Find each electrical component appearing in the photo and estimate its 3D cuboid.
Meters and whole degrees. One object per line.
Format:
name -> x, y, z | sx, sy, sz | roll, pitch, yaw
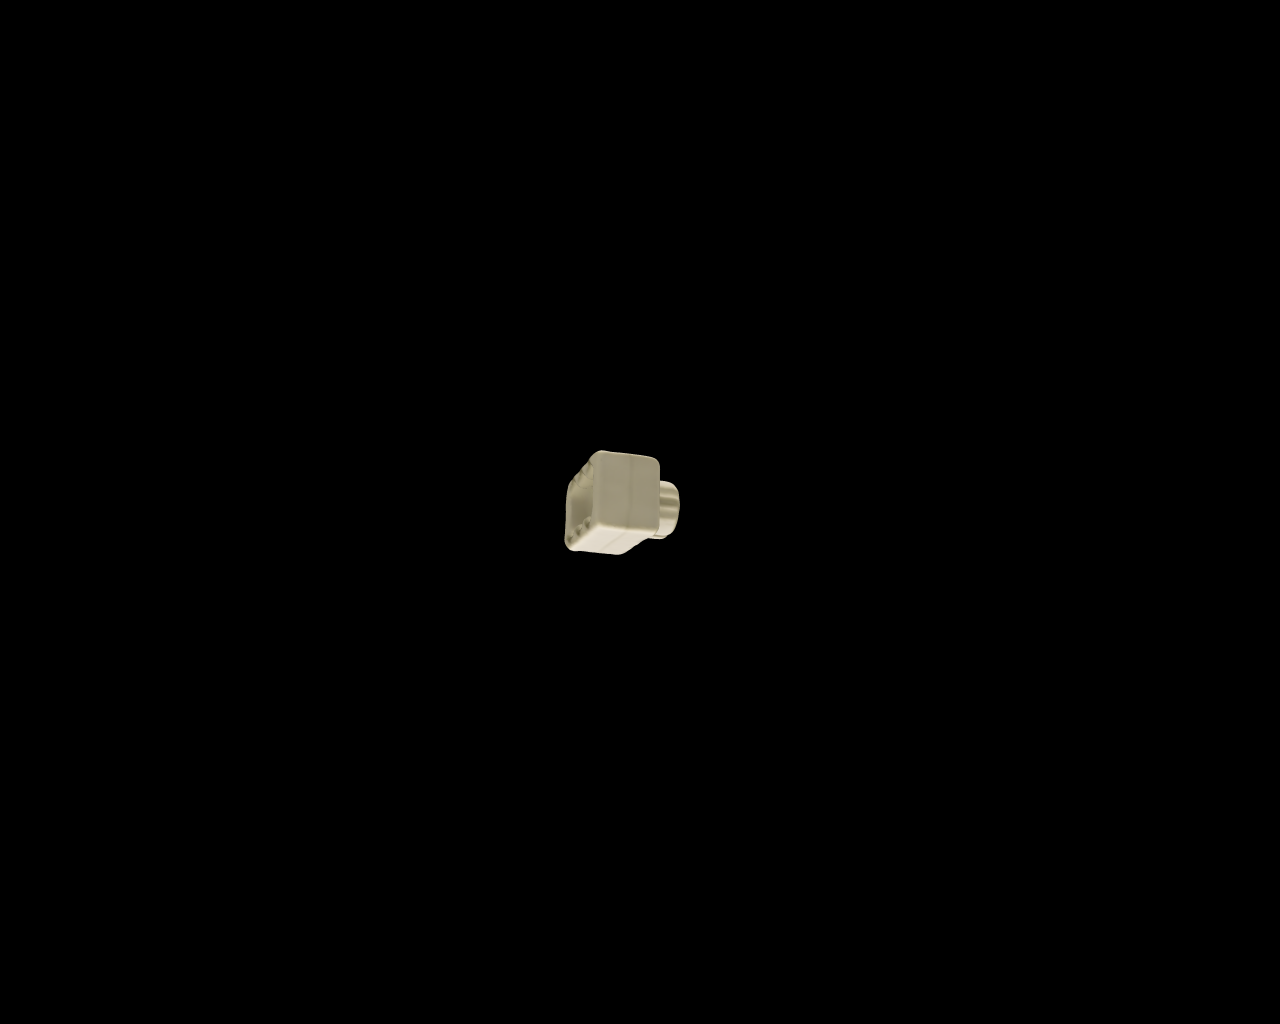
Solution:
electrical component -> 0.001, -0.003, 0.650 | 0.077, 0.047, 0.065 | 6, -17, -19
